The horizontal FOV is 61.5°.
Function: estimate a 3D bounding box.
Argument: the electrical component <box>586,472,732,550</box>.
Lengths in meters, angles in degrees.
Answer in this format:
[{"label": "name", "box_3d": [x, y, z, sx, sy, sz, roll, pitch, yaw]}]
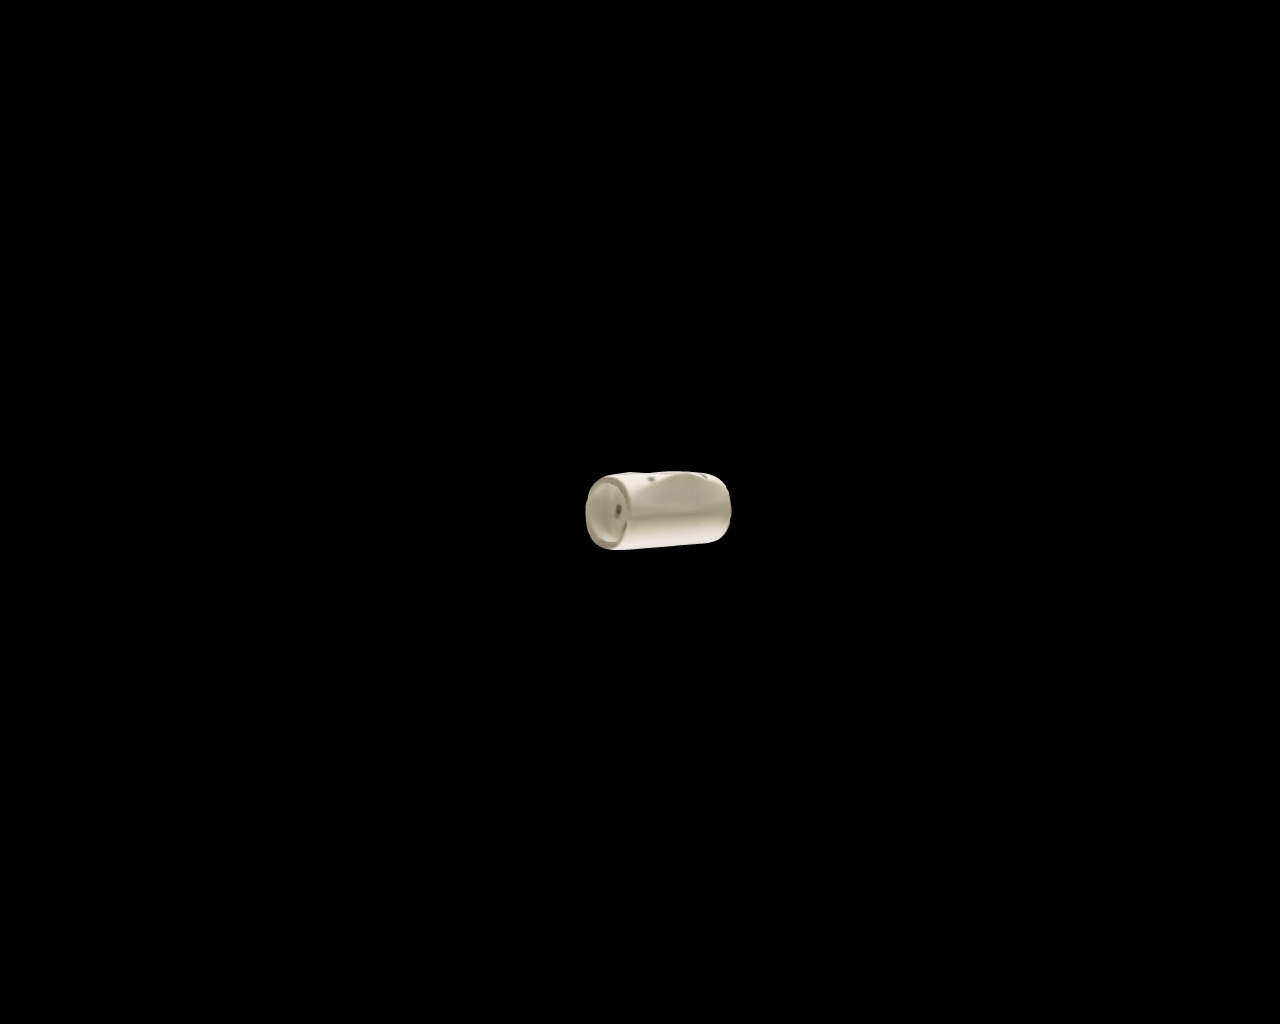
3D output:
[{"label": "electrical component", "box_3d": [0.001, -0.003, 0.650, 0.077, 0.043, 0.079, -3, 5, -37]}]
